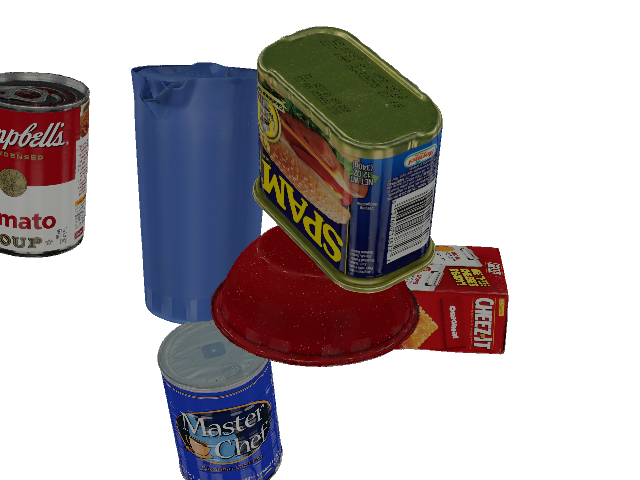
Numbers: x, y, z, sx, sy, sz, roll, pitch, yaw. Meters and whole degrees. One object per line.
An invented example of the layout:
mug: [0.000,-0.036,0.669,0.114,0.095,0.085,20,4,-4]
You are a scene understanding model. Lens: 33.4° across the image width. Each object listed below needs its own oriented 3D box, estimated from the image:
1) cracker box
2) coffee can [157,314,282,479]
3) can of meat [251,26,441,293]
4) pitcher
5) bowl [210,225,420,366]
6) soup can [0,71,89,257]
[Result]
cracker box: [0.078,0.056,1.093,0.214,0.072,0.164,2,16,6]
coffee can: [-0.092,0.155,1.006,0.103,0.140,0.103,-3,35,2]
can of meat: [0.011,-0.040,0.502,0.057,0.084,0.102,-24,49,-25]
pitcher: [-0.108,-0.050,1.032,0.149,0.243,0.145,-2,15,-17]
bowl: [-0.003,0.028,0.810,0.162,0.055,0.162,2,28,-1]
soup can: [-0.183,-0.049,0.680,0.068,0.102,0.068,6,25,-3]
